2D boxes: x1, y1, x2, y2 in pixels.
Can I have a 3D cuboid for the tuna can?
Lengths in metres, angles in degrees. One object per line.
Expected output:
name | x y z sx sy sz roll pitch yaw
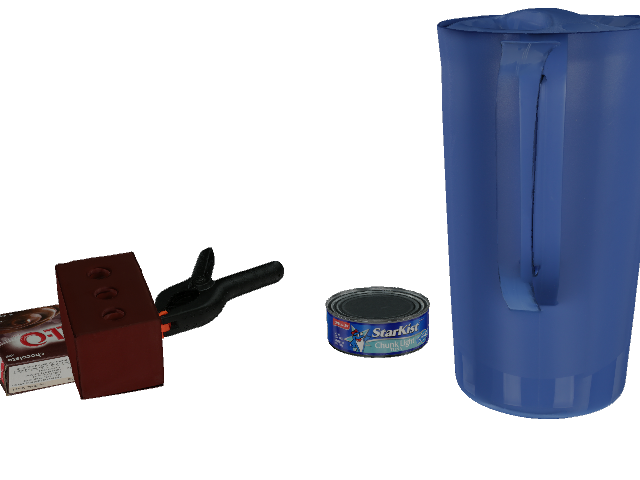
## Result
tuna can | 0.047 0.067 0.879 0.086 0.034 0.086 -2 15 0

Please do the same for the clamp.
clamp | -0.122 0.059 1.217 0.120 0.039 0.171 0 30 29

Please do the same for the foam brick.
foam brick | -0.132 0.052 0.664 0.053 0.051 0.078 -9 35 -19

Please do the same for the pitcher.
pitcher | 0.134 -0.016 0.649 0.149 0.243 0.145 -9 17 -24

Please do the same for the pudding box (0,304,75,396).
pudding box | -0.252 0.098 0.999 0.113 0.039 0.090 -11 30 -29
